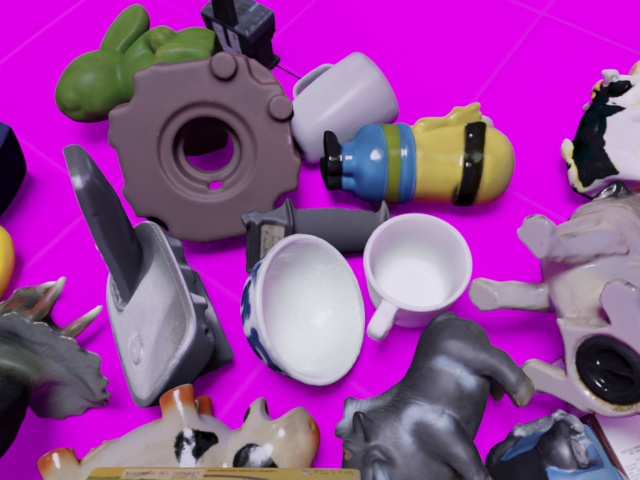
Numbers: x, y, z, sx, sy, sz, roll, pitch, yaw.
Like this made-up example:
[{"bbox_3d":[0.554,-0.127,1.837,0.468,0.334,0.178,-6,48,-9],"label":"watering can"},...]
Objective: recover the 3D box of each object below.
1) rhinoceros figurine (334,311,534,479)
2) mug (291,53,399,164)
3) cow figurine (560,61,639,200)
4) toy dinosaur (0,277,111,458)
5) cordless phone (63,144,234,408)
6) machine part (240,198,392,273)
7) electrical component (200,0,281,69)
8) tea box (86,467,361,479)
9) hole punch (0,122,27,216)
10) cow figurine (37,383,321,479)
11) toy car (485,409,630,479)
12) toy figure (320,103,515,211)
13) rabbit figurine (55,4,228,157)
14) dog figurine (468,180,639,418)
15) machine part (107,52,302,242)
[{"bbox_3d":[0.070,0.143,0.395,0.112,0.073,0.190,35,82,5],"label":"rhinoceros figurine"},{"bbox_3d":[0.008,-0.137,0.556,0.107,0.080,0.110,-37,63,-8],"label":"mug"},{"bbox_3d":[0.293,-0.112,0.535,0.098,0.068,0.167,9,62,14],"label":"cow figurine"},{"bbox_3d":[-0.262,0.128,0.314,0.192,0.405,0.131,-35,94,6],"label":"toy dinosaur"},{"bbox_3d":[-0.139,0.026,0.409,0.089,0.184,0.147,-22,51,-14],"label":"cordless phone"},{"bbox_3d":[-0.001,-0.001,0.493,0.139,0.084,0.039,-6,38,-9],"label":"machine part"},{"bbox_3d":[-0.090,-0.240,0.591,0.075,0.119,0.048,31,69,20],"label":"electrical component"},{"bbox_3d":[-0.058,0.191,0.311,0.170,0.068,0.098,-3,102,2],"label":"tea box"},{"bbox_3d":[-0.339,-0.053,0.507,0.092,0.142,0.116,8,72,-21],"label":"hole punch"},{"bbox_3d":[-0.091,0.177,0.393,0.195,0.085,0.127,-24,65,-6],"label":"cow figurine"},{"bbox_3d":[0.177,0.207,0.363,0.103,0.109,0.162,20,51,-12],"label":"toy car"},{"bbox_3d":[0.093,-0.070,0.516,0.180,0.082,0.089,-5,74,-5],"label":"toy figure"},{"bbox_3d":[-0.188,-0.176,0.561,0.170,0.121,0.159,-6,56,-3],"label":"rabbit figurine"},{"bbox_3d":[0.240,0.039,0.417,0.190,0.121,0.172,-15,67,-33],"label":"dog figurine"},{"bbox_3d":[-0.101,-0.082,0.488,0.179,0.179,0.056,-13,20,-4],"label":"machine part"}]
